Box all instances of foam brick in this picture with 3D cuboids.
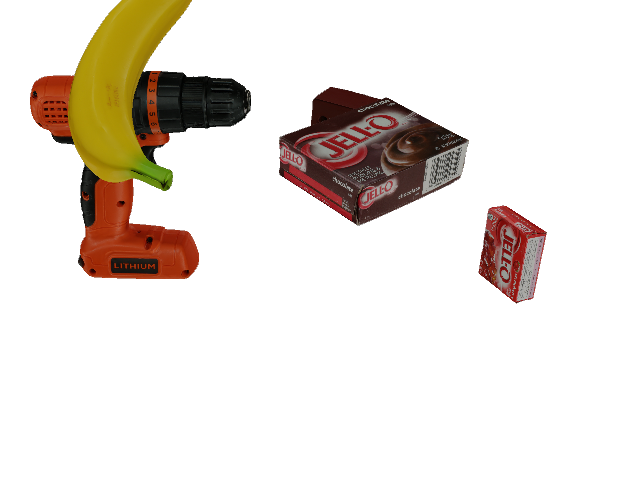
[{"bbox_3d":[0.033,-0.146,1.287,0.078,0.053,0.051,17,32,22],"label":"foam brick"}]

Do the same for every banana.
[{"bbox_3d":[-0.116,-0.101,0.657,0.069,0.198,0.037,4,-38,-4],"label":"banana"}]

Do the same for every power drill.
[{"bbox_3d":[-0.149,-0.058,0.927,0.184,0.188,0.057,1,29,4],"label":"power drill"}]

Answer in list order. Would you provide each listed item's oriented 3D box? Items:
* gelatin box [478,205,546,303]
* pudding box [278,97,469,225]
[{"bbox_3d":[0.217,0.015,1.216,0.030,0.089,0.073,-11,32,-26],"label":"gelatin box"},{"bbox_3d":[0.039,-0.061,0.792,0.113,0.039,0.090,-23,42,-35],"label":"pudding box"}]
